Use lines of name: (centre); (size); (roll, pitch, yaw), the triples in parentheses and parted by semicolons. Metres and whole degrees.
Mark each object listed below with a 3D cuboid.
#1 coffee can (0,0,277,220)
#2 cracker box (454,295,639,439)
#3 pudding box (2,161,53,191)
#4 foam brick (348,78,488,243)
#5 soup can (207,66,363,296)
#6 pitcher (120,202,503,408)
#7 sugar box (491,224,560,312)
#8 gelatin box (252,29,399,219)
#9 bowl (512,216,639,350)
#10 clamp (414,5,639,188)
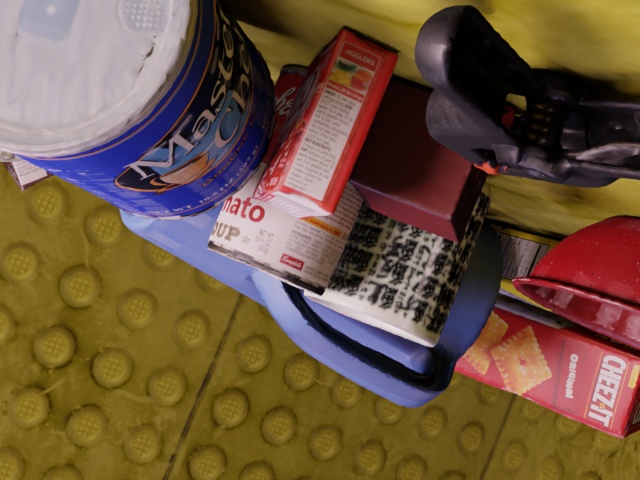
coffee can: (-0.081, -0.069, 0.432); (0.103, 0.103, 0.140); (22, 176, 12)
cracker box: (0.187, 0.084, 0.882); (0.214, 0.072, 0.163); (21, -166, 33)
pudding box: (-0.247, -0.104, 0.833); (0.114, 0.039, 0.090); (40, 151, 46)
foam brick: (0.051, -0.036, 0.508); (0.051, 0.053, 0.078); (22, 177, 13)
soup can: (-0.009, -0.030, 0.556); (0.068, 0.102, 0.068); (23, 177, 1)
pitcher: (-0.005, 0.001, 0.700); (0.242, 0.145, 0.149); (28, 174, -29)
sugar box: (0.168, 0.028, 0.751); (0.093, 0.048, 0.176); (25, 174, -32)
gelatin box: (-0.001, -0.048, 0.476); (0.030, 0.073, 0.089); (24, 176, -9)
bowl: (0.189, 0.029, 0.578); (0.162, 0.055, 0.162); (23, 176, 1)
clamp: (0.072, -0.044, 0.376); (0.120, 0.039, 0.172); (24, 176, -12)
